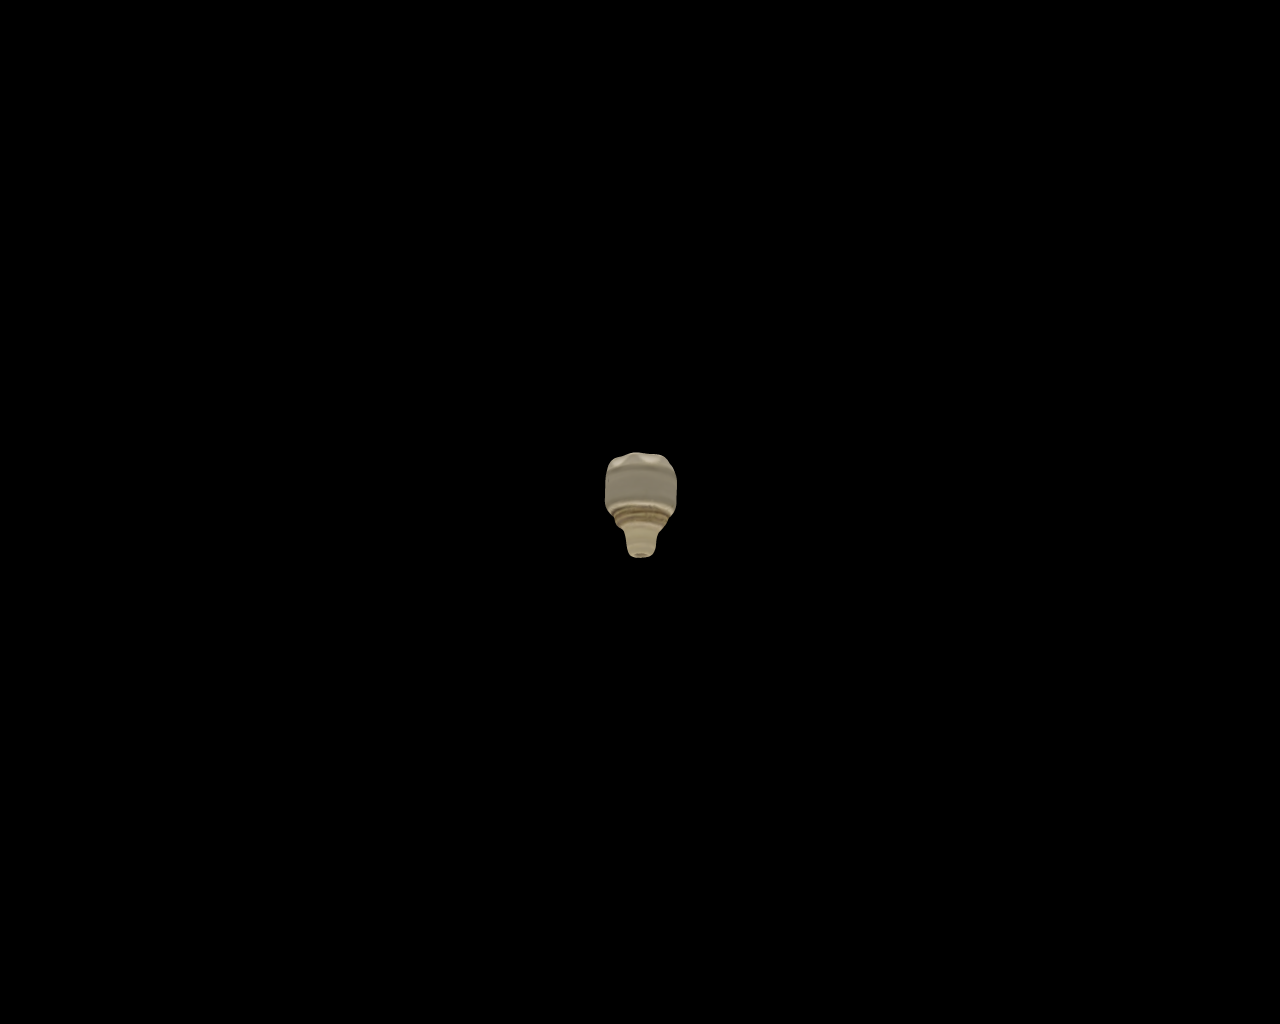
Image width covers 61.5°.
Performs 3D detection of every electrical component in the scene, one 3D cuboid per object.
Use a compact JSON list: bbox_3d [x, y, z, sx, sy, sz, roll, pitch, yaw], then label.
[{"bbox_3d":[0.001,-0.003,0.650,0.043,0.062,0.043,0,-16,0],"label":"electrical component"}]
